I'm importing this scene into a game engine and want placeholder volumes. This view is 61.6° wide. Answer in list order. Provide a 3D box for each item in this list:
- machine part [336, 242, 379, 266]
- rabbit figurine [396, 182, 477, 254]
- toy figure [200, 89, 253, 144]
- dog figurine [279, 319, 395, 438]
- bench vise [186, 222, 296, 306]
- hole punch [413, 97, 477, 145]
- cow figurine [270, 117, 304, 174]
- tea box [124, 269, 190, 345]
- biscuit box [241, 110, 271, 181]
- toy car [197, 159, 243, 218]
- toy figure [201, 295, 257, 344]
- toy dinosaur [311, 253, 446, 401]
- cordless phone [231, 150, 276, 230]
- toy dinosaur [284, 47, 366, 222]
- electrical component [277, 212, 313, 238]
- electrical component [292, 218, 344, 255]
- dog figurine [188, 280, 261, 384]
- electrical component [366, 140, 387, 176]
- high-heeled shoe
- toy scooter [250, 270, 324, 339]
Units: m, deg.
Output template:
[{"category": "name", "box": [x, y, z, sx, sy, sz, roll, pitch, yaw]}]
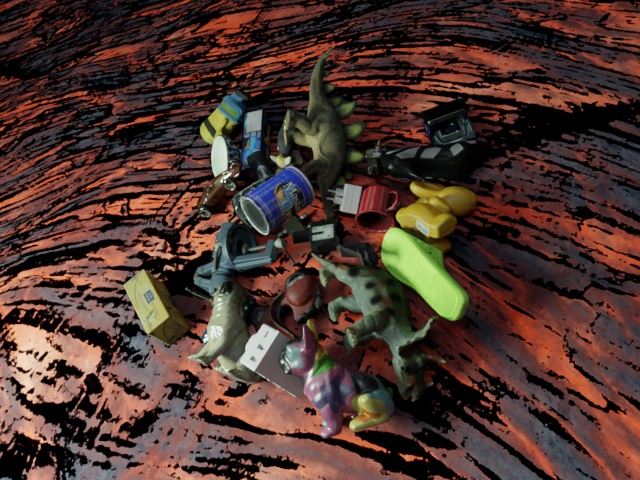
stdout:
[{"category": "machine part", "box": [0.087, 0.027, 1.180, 0.084, 0.139, 0.039, 4, 98, -13]}, {"category": "rabbit figurine", "box": [0.264, -0.060, 1.188, 0.173, 0.121, 0.163, -34, 45, -16]}, {"category": "toy figure", "box": [-0.269, -0.351, 1.537, 0.089, 0.082, 0.180, 43, 106, 24]}, {"category": "dog figurine", "box": [0.028, 0.253, 1.031, 0.192, 0.108, 0.219, -18, 88, 7]}, {"category": "bench vise", "box": [-0.188, 0.048, 1.274, 0.241, 0.128, 0.224, -11, 48, 30]}, {"category": "hole punch", "box": [0.310, -0.279, 1.302, 0.142, 0.092, 0.116, -21, 27, 12]}, {"category": "cow figurine", "box": [-0.084, -0.242, 1.416, 0.068, 0.098, 0.167, 6, 64, 17]}, {"category": "tea box", "box": [-0.399, 0.163, 1.310, 0.068, 0.098, 0.170, -40, 57, -3]}, {"category": "biscuit box", "box": [-0.176, -0.262, 1.484, 0.059, 0.062, 0.203, -9, 60, 16]}, {"category": "toy car", "box": [-0.265, -0.137, 1.403, 0.202, 0.053, 0.089, -38, 32, 42]}, {"category": "toy figure", "box": [-0.209, 0.185, 1.244, 0.154, 0.064, 0.058, -46, 47, -7]}, {"category": "toy dinosaur", "box": [0.117, 0.129, 1.123, 0.192, 0.131, 0.405, -13, 47, -10]}, {"category": "cordless phone", "box": [-0.168, -0.134, 1.370, 0.147, 0.088, 0.184, -30, 70, 3]}, {"category": "toy dinosaur", "box": [0.010, -0.270, 1.347, 0.199, 0.105, 0.471, -6, 81, -14]}, {"category": "electrical component", "box": [-0.059, -0.025, 1.329, 0.094, 0.021, 0.063, -37, 56, -2]}, {"category": "electrical component", "box": [-0.003, -0.004, 1.279, 0.119, 0.047, 0.075, -13, 57, 14]}, {"category": "dog figurine", "box": [-0.176, 0.200, 1.177, 0.121, 0.172, 0.190, -2, 58, 52]}, {"category": "electrical component", "box": [0.141, -0.197, 1.308, 0.045, 0.102, 0.078, -10, 84, 20]}, {"category": "high-heeled shoe", "box": [0.266, -0.196, 1.253, 0.249, 0.086, 0.145, -24, 42, -25]}, {"category": "toy scooter", "box": [-0.059, 0.162, 1.192, 0.184, 0.075, 0.135, -41, 55, 0]}]
